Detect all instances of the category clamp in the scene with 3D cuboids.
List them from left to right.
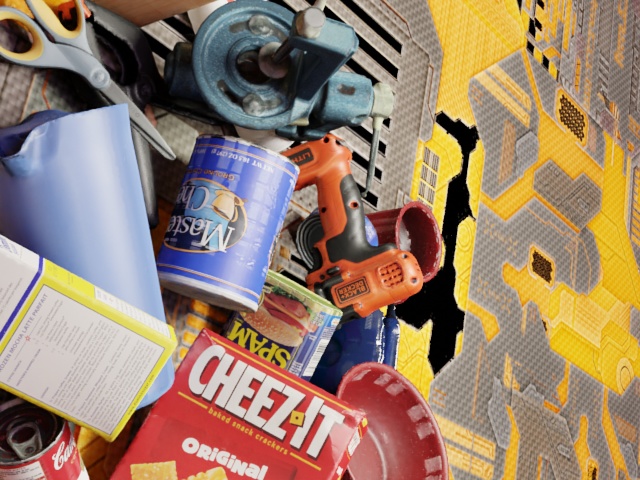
[{"bbox_3d":[-0.173,-0.124,0.974,0.209,0.036,0.164,51,47,-37],"label":"clamp"}]

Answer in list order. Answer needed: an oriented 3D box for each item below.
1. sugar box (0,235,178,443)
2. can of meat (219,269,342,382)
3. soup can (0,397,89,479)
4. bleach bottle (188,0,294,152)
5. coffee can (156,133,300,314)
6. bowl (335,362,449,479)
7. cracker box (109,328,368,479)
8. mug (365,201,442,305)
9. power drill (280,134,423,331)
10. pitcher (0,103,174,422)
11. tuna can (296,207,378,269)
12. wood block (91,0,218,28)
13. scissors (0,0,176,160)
[{"bbox_3d":[-0.202,0.066,0.771,0.176,0.048,0.093,32,95,-17],"label":"sugar box"},{"bbox_3d":[-0.039,0.083,1.026,0.084,0.102,0.057,-63,156,3],"label":"can of meat"},{"bbox_3d":[-0.216,0.179,0.819,0.068,0.069,0.102,-51,144,-42],"label":"soup can"},{"bbox_3d":[-0.089,-0.214,1.076,0.102,0.068,0.251,-47,116,-44],"label":"bleach bottle"},{"bbox_3d":[-0.087,-0.014,0.985,0.102,0.103,0.140,27,75,-45],"label":"coffee can"},{"bbox_3d":[0.051,0.199,1.008,0.161,0.055,0.162,31,44,-35],"label":"bowl"},{"bbox_3d":[-0.080,0.205,0.890,0.213,0.164,0.072,-60,167,-18],"label":"cracker box"},{"bbox_3d":[0.082,0.018,1.226,0.093,0.082,0.117,17,71,-48],"label":"mug"},{"bbox_3d":[-0.007,0.001,1.084,0.057,0.184,0.188,25,43,-73],"label":"power drill"},{"bbox_3d":[-0.192,0.014,0.867,0.148,0.145,0.243,-19,102,-37],"label":"pitcher"},{"bbox_3d":[0.019,0.002,1.149,0.033,0.086,0.086,-47,119,-46],"label":"tuna can"},{"bbox_3d":[-0.122,-0.261,0.926,0.090,0.207,0.090,33,59,-43],"label":"wood block"},{"bbox_3d":[-0.210,-0.136,0.907,0.096,0.016,0.201,-31,104,-18],"label":"scissors"}]
